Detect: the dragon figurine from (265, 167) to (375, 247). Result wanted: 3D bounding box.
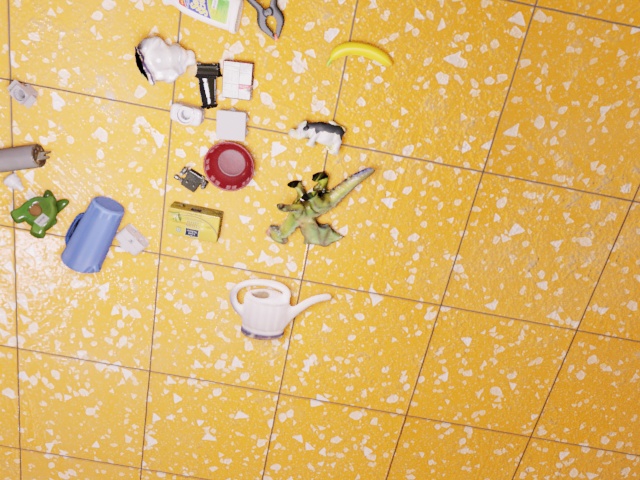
[{"bbox_3d":[0.005,-0.084,1.677,0.409,0.125,0.237,-14,128,9],"label":"dragon figurine"}]

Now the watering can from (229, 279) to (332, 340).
[{"bbox_3d":[-0.146,0.247,1.787,0.347,0.106,0.220,9,112,-2],"label":"watering can"}]

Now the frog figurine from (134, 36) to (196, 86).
[{"bbox_3d":[-0.454,-0.534,1.514,0.161,0.122,0.136,-30,102,-25],"label":"frog figurine"}]
